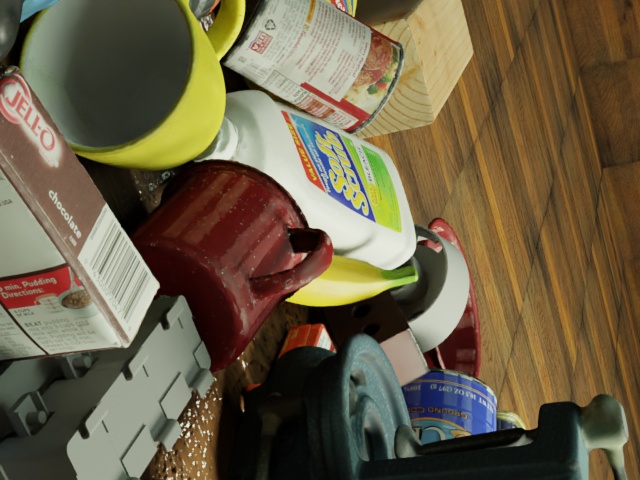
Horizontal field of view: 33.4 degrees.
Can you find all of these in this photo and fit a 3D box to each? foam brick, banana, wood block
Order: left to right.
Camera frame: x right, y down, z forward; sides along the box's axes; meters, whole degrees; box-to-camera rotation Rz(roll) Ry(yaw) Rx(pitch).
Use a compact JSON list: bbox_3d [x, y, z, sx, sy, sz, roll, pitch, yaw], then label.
[{"bbox_3d":[-0.016,0.012,0.692,0.197,0.070,0.037,18,42,-52],"label":"banana"},{"bbox_3d":[0.038,0.068,0.776,0.051,0.053,0.078,62,-1,-38],"label":"foam brick"},{"bbox_3d":[0.069,-0.168,0.947,0.205,0.091,0.090,-57,132,-60],"label":"wood block"}]

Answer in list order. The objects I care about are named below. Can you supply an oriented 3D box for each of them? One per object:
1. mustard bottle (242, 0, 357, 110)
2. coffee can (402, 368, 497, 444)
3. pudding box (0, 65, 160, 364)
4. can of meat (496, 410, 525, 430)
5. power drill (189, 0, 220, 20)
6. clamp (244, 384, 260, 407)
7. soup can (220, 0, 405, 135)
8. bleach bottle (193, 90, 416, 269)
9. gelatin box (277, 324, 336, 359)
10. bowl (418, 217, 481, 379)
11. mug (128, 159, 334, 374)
[{"bbox_3d":[-0.011,-0.176,0.798,0.191,0.058,0.096,-66,138,-55],"label":"mustard bottle"},{"bbox_3d":[0.083,0.183,0.810,0.102,0.103,0.140,56,32,-45],"label":"coffee can"},{"bbox_3d":[-0.126,-0.003,0.397,0.039,0.090,0.113,-72,146,-46],"label":"pudding box"},{"bbox_3d":[0.121,0.195,0.901,0.057,0.102,0.084,51,37,-51],"label":"can of meat"},{"bbox_3d":[-0.099,-0.218,0.607,0.184,0.057,0.187,-66,143,-60],"label":"power drill"},{"bbox_3d":[-0.017,0.193,0.647,0.164,0.036,0.210,-19,96,-67],"label":"clamp"},{"bbox_3d":[-0.007,-0.120,0.677,0.102,0.069,0.068,27,48,-21],"label":"soup can"},{"bbox_3d":[-0.014,-0.037,0.722,0.250,0.068,0.102,15,58,-64],"label":"bleach bottle"},{"bbox_3d":[-0.003,0.113,0.727,0.089,0.030,0.073,65,27,-27],"label":"gelatin box"},{"bbox_3d":[0.096,0.063,0.957,0.162,0.055,0.162,-10,90,-68],"label":"bowl"},{"bbox_3d":[-0.049,0.016,0.548,0.081,0.117,0.093,-54,135,-54],"label":"mug"}]
